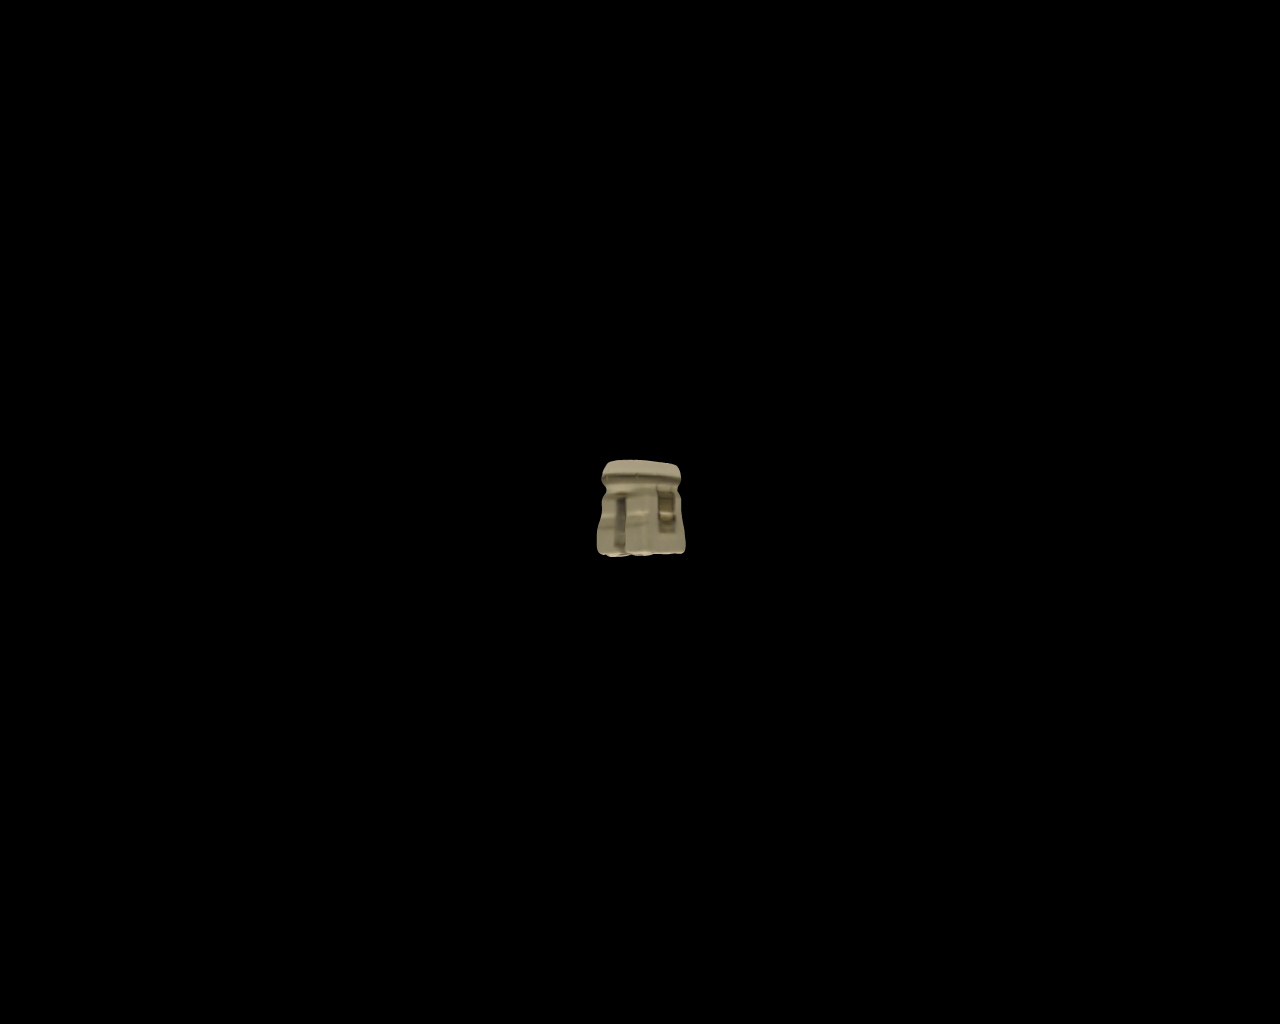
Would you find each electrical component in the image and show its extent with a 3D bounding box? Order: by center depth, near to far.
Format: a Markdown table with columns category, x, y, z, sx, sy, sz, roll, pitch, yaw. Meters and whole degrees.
| category | x | y | z | sx | sy | sz | roll | pitch | yaw |
| --- | --- | --- | --- | --- | --- | --- | --- | --- | --- |
| electrical component | 0.001 | -0.003 | 0.650 | 0.066 | 0.055 | 0.048 | -4 | -6 | 43 |
